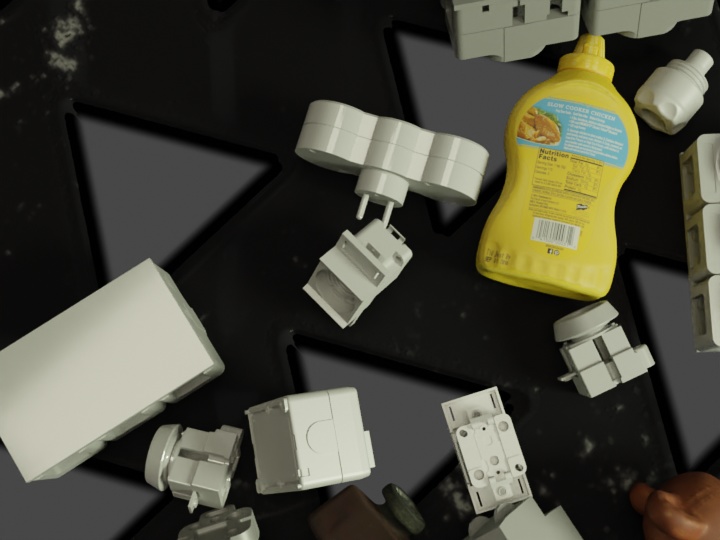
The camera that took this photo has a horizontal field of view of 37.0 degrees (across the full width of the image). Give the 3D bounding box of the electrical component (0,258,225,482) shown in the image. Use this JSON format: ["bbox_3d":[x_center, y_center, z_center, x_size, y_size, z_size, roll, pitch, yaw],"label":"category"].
[{"bbox_3d":[-0.184,0.072,0.766,0.150,0.061,0.089,-32,81,-3],"label":"electrical component"}]

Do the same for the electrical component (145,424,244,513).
[{"bbox_3d":[-0.118,0.136,0.759,0.055,0.048,0.066,12,58,6],"label":"electrical component"}]

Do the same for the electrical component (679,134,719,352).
[{"bbox_3d":[0.284,-0.020,0.762,0.089,0.061,0.150,-2,81,2],"label":"electrical component"}]

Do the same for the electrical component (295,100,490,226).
[{"bbox_3d":[0.019,-0.069,0.785,0.138,0.052,0.073,17,82,5],"label":"electrical component"}]

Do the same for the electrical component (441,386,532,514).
[{"bbox_3d":[0.089,0.125,0.746,0.042,0.064,0.081,-18,81,-2],"label":"electrical component"}]

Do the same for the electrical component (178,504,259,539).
[{"bbox_3d":[-0.091,0.203,0.739,0.058,0.078,0.057,-17,99,-1],"label":"electrical component"}]

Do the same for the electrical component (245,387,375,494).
[{"bbox_3d":[-0.037,0.119,0.745,0.061,0.096,0.061,-5,80,-27],"label":"electrical component"}]

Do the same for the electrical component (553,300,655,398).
[{"bbox_3d":[0.168,0.055,0.764,0.066,0.048,0.055,-25,89,-2],"label":"electrical component"}]

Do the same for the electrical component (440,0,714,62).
[{"bbox_3d":[0.151,-0.218,0.779,0.186,0.060,0.105,-10,54,1],"label":"electrical component"}]

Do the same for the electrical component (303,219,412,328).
[{"bbox_3d":[0.000,0.000,0.765,0.042,0.081,0.064,44,57,7],"label":"electrical component"}]

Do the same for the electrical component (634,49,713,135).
[{"bbox_3d":[0.235,-0.134,0.792,0.043,0.043,0.062,39,83,7],"label":"electrical component"}]
